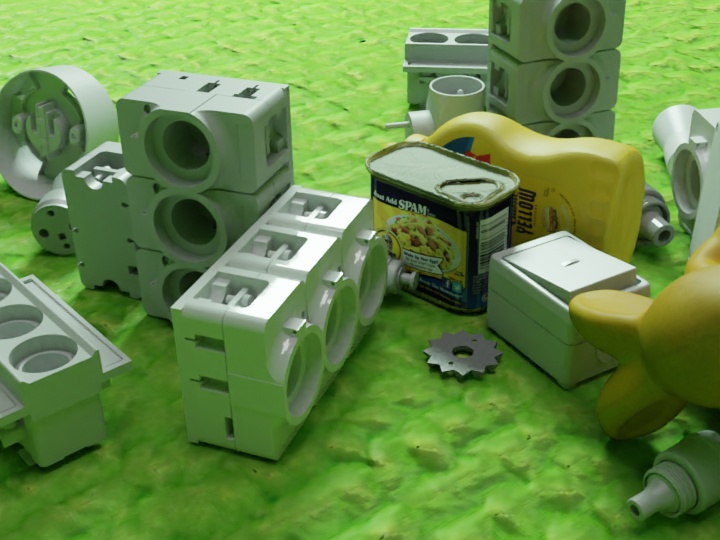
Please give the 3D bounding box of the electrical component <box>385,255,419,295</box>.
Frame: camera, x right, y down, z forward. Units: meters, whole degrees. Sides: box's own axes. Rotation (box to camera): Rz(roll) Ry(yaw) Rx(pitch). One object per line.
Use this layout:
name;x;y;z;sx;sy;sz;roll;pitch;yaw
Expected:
electrical component;0.000;0.000;0.707;0.078;0.040;0.040;11;33;20

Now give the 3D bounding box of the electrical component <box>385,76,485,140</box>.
electrical component;0.059;-0.108;0.851;0.079;0.077;0.044;-7;31;-8

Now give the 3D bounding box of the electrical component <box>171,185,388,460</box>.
electrical component;-0.039;0.026;0.617;0.062;0.089;0.150;10;33;19

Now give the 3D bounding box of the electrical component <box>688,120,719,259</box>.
electrical component;0.249;-0.032;0.679;0.057;0.113;0.078;7;32;8

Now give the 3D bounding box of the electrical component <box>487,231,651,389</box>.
electrical component;0.121;0.016;0.654;0.062;0.061;0.096;-18;34;-25

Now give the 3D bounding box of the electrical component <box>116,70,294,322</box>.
electrical component;-0.093;-0.039;0.669;0.089;0.150;0.061;10;31;19

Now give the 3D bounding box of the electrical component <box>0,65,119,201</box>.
electrical component;-0.244;-0.112;0.856;0.099;0.099;0.064;13;27;23

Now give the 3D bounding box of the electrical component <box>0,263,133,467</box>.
electrical component;-0.191;0.053;0.605;0.079;0.063;0.121;-24;37;-33

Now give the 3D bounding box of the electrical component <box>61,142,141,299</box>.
electrical component;-0.158;-0.036;0.726;0.050;0.089;0.055;11;33;20

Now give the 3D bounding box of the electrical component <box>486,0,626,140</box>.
electrical component;0.153;-0.150;0.845;0.089;0.150;0.061;-12;31;-17

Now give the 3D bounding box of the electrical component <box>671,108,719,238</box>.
electrical component;0.256;-0.065;0.755;0.056;0.089;0.050;-5;31;-6

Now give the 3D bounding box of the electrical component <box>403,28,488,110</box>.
electrical component;0.104;-0.184;0.990;0.121;0.063;0.078;3;31;8

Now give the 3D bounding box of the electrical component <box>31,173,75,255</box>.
electrical component;-0.211;-0.042;0.784;0.045;0.045;0.055;1;32;4

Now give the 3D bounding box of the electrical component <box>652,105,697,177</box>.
electrical component;0.260;-0.098;0.861;0.044;0.044;0.065;2;36;6

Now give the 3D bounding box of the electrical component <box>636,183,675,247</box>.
electrical component;0.197;-0.038;0.759;0.043;0.043;0.062;-12;33;-16

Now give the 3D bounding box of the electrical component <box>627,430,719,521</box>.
electrical component;0.157;0.105;0.529;0.061;0.035;0.035;-23;37;-26
